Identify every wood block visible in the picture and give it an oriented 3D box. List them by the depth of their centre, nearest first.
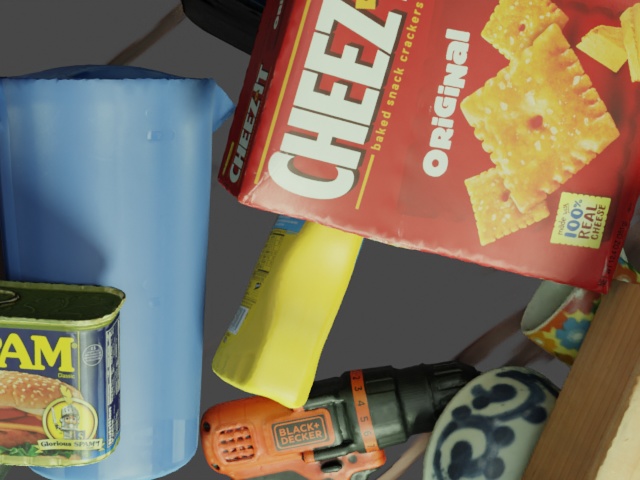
[{"bbox_3d":[0.164,0.134,0.556,0.090,0.090,0.206,24,91,-6],"label":"wood block"}]

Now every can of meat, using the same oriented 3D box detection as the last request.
[{"bbox_3d":[-0.155,0.070,0.564,0.102,0.057,0.084,3,106,3],"label":"can of meat"}]

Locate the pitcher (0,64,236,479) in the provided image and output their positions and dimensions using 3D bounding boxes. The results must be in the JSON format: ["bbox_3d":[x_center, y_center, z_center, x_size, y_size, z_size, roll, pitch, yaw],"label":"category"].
[{"bbox_3d":[-0.138,0.018,0.638,0.149,0.145,0.243,3,99,14],"label":"pitcher"}]

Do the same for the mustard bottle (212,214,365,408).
[{"bbox_3d":[-0.004,0.001,0.643,0.058,0.096,0.191,22,86,-11],"label":"mustard bottle"}]

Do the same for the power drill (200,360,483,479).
[{"bbox_3d":[0.029,0.176,0.683,0.184,0.057,0.187,-12,93,6],"label":"power drill"}]

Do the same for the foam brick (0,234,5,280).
[{"bbox_3d":[-0.228,0.010,0.670,0.053,0.078,0.051,-2,94,2],"label":"foam brick"}]

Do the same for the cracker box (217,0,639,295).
[{"bbox_3d":[0.073,-0.076,0.559,0.213,0.072,0.164,14,99,-17],"label":"cracker box"}]

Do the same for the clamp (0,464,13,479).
[{"bbox_3d":[-0.236,0.179,0.685,0.120,0.039,0.171,-16,131,-25],"label":"clamp"}]
